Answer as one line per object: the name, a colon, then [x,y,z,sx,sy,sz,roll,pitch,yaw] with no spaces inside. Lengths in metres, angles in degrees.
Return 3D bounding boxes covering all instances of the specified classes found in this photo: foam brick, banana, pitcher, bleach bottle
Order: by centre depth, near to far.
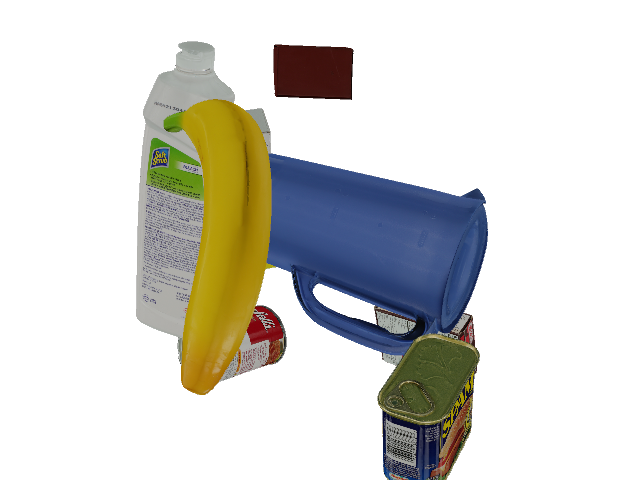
banana: [-0.053,-0.014,0.577,0.037,0.198,0.070,18,-46,-29]
bleach bottle: [-0.104,-0.040,0.902,0.103,0.251,0.068,14,26,17]
pitcher: [0.033,0.003,1.049,0.243,0.145,0.149,17,23,20]
foam brick: [-0.008,-0.170,1.076,0.078,0.051,0.053,1,12,-5]

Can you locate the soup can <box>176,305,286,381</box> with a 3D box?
soup can: [-0.097,0.114,1.162,0.069,0.068,0.102,0,9,45]

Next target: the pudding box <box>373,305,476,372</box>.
pudding box: [0.121,0.112,1.221,0.114,0.090,0.039,15,45,28]

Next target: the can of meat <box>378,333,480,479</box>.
can of meat: [0.087,0.140,0.858,0.057,0.084,0.102,14,38,23]

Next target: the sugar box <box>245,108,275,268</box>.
sugar box: [-0.078,-0.062,1.291,0.048,0.176,0.093,-9,25,-5]
